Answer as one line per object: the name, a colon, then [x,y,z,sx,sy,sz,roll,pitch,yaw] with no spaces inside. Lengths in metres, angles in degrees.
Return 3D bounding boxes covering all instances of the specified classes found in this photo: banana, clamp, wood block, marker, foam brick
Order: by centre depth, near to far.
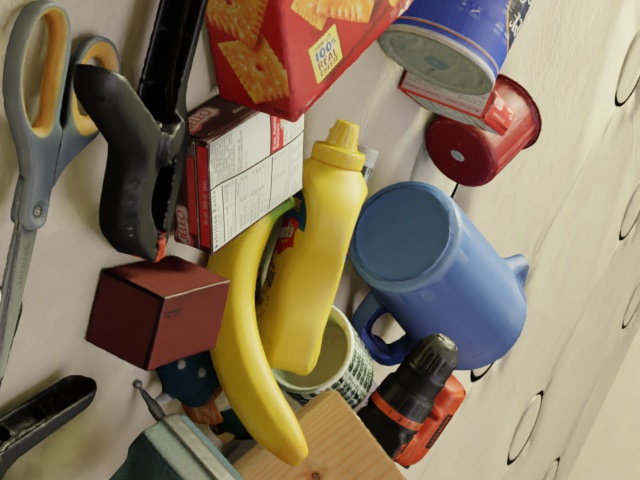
clamp: [-0.197,0.110,0.587,0.171,0.039,0.120,-54,142,-32]
clamp: [-0.100,-0.058,0.596,0.164,0.036,0.210,-67,173,-51]
foam brick: [-0.104,0.046,0.699,0.078,0.051,0.053,-11,120,-61]
banana: [-0.049,0.062,0.759,0.037,0.070,0.198,40,45,-71]
wood block: [-0.045,0.213,0.802,0.206,0.091,0.090,-38,178,-11]
marker: [0.022,-0.023,0.930,0.020,0.020,0.121,6,106,-64]

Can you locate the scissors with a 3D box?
scissors: [-0.143,-0.027,0.575,0.096,0.016,0.202,-26,127,-61]

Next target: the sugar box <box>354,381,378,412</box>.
sugar box: [0.005,0.218,1.070,0.176,0.048,0.093,-63,156,-16]

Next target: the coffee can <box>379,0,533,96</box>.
coffee can: [0.124,-0.205,0.880,0.140,0.103,0.102,-64,155,-7]

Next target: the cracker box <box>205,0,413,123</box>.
cracker box: [-0.005,-0.207,0.659,0.164,0.072,0.214,-49,149,-35]

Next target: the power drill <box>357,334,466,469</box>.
power drill: [0.082,0.162,1.007,0.184,0.057,0.187,-54,162,10]

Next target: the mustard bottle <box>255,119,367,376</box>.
mustard bottle: [-0.006,0.001,0.823,0.096,0.058,0.192,-122,-131,-75]

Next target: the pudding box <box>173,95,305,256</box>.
pudding box: [-0.055,-0.055,0.729,0.113,0.039,0.090,-37,141,-43]

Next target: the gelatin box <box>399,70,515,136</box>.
gelatin box: [0.125,-0.127,0.963,0.073,0.089,0.030,17,96,-65]

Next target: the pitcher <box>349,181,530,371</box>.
pitcher: [0.107,0.043,1.045,0.242,0.145,0.149,44,58,-60]

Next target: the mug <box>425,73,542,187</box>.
mug: [0.154,-0.115,1.044,0.081,0.093,0.117,-44,130,-32]
